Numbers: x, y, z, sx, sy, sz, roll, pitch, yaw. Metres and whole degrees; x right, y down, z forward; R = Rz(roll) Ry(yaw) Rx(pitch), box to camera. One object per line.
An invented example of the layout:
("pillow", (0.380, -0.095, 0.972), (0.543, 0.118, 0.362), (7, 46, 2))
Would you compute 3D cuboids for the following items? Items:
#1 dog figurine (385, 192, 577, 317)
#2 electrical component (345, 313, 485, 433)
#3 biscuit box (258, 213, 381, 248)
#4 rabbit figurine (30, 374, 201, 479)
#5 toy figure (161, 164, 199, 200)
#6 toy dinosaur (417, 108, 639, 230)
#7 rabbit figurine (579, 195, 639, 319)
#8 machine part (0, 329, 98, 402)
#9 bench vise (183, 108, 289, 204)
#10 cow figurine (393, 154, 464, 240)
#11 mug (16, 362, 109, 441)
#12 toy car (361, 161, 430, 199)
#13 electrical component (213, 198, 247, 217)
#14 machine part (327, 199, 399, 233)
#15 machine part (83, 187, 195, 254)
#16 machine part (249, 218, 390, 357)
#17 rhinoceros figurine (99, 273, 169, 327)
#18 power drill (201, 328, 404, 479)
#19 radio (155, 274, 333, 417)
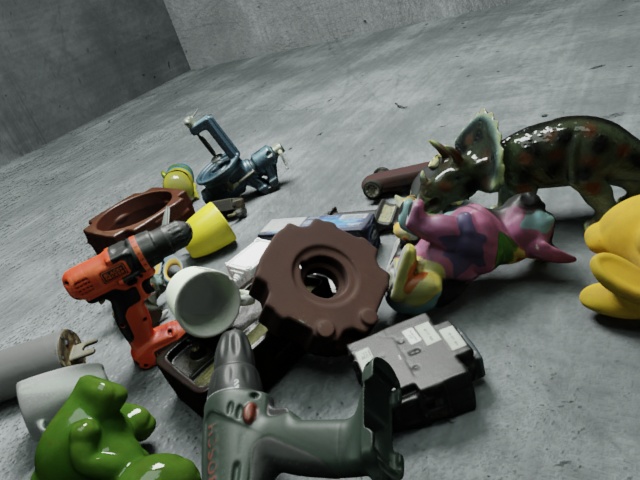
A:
("dog figurine", (0.207, 0.023, 0.701), (0.219, 0.191, 0.108), (12, -1, 2))
("electrical component", (0.108, 0.143, 0.591), (0.134, 0.058, 0.115), (-20, 30, -2))
("biscuit box", (-0.002, -0.003, 0.912), (0.203, 0.062, 0.059), (-2, 32, 28))
("rabbit figurine", (-0.211, 0.240, 0.555), (0.170, 0.121, 0.159), (16, 45, 25))
("toy figure", (-0.359, -0.148, 1.357), (0.082, 0.089, 0.180), (-24, 30, 3))
("toy dinosaur", (0.343, -0.108, 0.758), (0.405, 0.192, 0.131), (-9, 31, 20))
("rabbit figurine", (0.371, 0.032, 0.579), (0.162, 0.121, 0.173), (-8, 48, 4))
("machine part", (-0.453, 0.195, 0.813), (0.243, 0.079, 0.079), (-19, 28, 2))
("bench vise", (-0.202, -0.188, 1.199), (0.224, 0.240, 0.129), (-29, 29, 15))
("cow figurine", (0.177, -0.072, 0.893), (0.068, 0.098, 0.167), (14, 41, 36))
("mug", (-0.333, 0.210, 0.713), (0.107, 0.080, 0.110), (-21, 22, -25))
("toy car", (0.176, -0.119, 1.024), (0.202, 0.053, 0.089), (-9, 19, 24))
("electrical component", (-0.207, -0.065, 1.172), (0.102, 0.045, 0.078), (-9, 1, 12))
("machine part", (0.078, -0.038, 0.956), (0.139, 0.039, 0.084), (-5, 39, 21))
("machine part", (-0.386, -0.031, 1.170), (0.202, 0.087, 0.201), (10, 39, 39))
("machine part", (0.001, 0.054, 0.676), (0.179, 0.056, 0.179), (8, 54, -11))
("rhinoceros figurine", (-0.318, 0.086, 0.924), (0.112, 0.073, 0.191), (-28, 39, -12))
("power drill", (-0.027, 0.170, 0.523), (0.207, 0.085, 0.232), (-13, 49, 18))
("radio", (-0.093, 0.129, 0.717), (0.131, 0.073, 0.229), (12, 40, 44))
